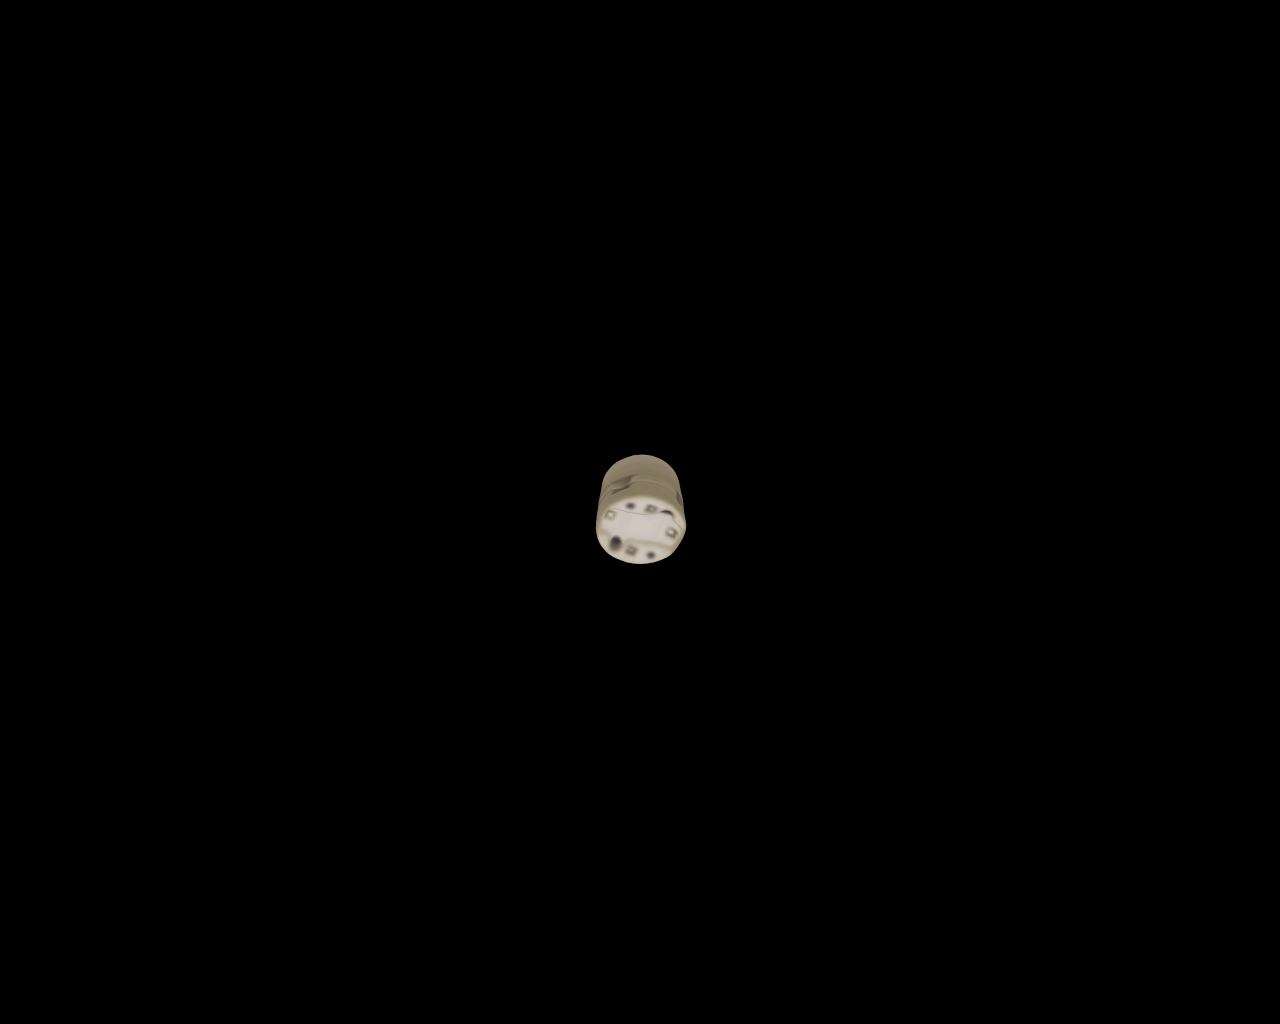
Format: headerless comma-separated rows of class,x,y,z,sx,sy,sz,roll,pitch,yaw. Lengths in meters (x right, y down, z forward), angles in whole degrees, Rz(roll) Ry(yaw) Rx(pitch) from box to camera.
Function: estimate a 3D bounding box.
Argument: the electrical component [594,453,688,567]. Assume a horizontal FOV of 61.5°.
electrical component,0.001,-0.003,0.650,0.055,0.055,0.047,0,38,0
